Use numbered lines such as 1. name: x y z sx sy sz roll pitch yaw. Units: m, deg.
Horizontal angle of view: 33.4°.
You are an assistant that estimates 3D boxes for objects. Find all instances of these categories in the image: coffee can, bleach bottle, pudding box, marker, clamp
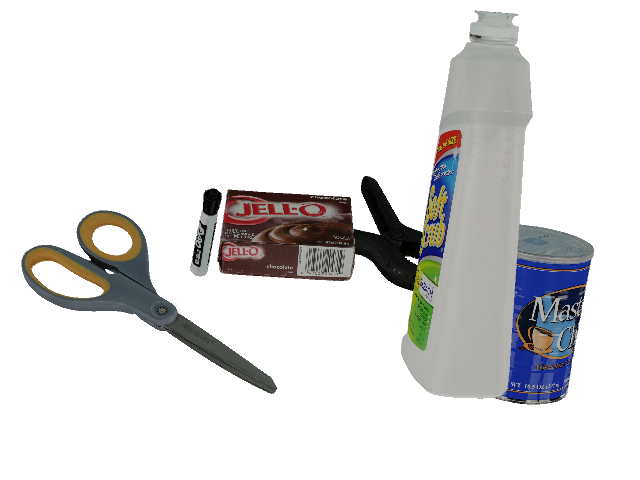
1. coffee can: 0.188 0.066 0.984 0.103 0.140 0.103 6 16 -2
2. bleach bottle: 0.103 -0.027 0.721 0.068 0.251 0.102 3 13 -7
3. pudding box: -0.028 -0.006 0.913 0.113 0.039 0.090 5 31 -4
4. marker: -0.120 -0.009 1.124 0.020 0.020 0.121 0 -43 -17
5. clamp: 0.074 0.007 1.240 0.164 0.036 0.210 -25 53 -40

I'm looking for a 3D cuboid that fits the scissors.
1. scissors: -0.108 0.035 0.739 0.202 0.096 0.016 19 -40 9
